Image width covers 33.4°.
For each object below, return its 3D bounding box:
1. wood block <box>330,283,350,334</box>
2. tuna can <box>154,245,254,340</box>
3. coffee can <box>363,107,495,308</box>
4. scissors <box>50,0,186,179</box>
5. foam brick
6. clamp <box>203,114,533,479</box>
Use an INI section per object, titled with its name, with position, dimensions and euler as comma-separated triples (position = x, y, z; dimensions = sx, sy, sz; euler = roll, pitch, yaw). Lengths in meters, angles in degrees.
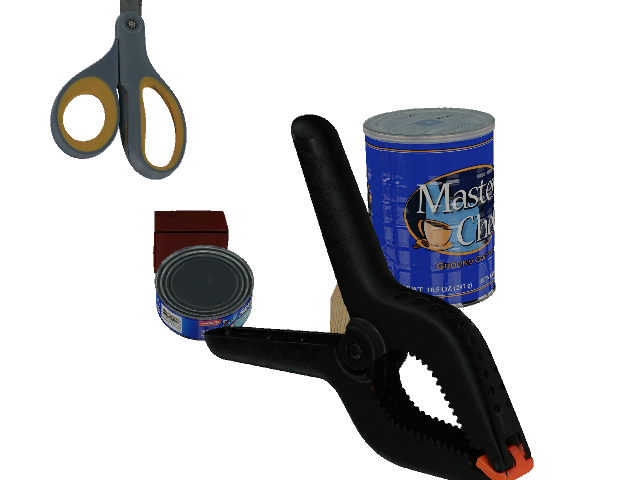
[wood block]
position = 0.073, 0.075, 1.373
dimensions = 0.091, 0.090, 0.206
euler = 4, 21, 9
[tuna can]
position = -0.101, 0.046, 0.933
dimensions = 0.086, 0.086, 0.034
euler = 0, -44, -7
[coffee can]
position = 0.088, -0.028, 0.853
dimensions = 0.103, 0.140, 0.103
euler = -3, 18, 1
[scissors]
position = -0.143, -0.132, 0.705
dimensions = 0.096, 0.202, 0.016
euler = -10, -14, -27
[foam brick]
position = -0.140, 0.001, 1.145
dimensions = 0.078, 0.051, 0.053
euler = 0, 25, -9
[clamp]
position = 0.028, 0.043, 0.556
dimensions = 0.210, 0.165, 0.036
euler = 35, 32, 31
